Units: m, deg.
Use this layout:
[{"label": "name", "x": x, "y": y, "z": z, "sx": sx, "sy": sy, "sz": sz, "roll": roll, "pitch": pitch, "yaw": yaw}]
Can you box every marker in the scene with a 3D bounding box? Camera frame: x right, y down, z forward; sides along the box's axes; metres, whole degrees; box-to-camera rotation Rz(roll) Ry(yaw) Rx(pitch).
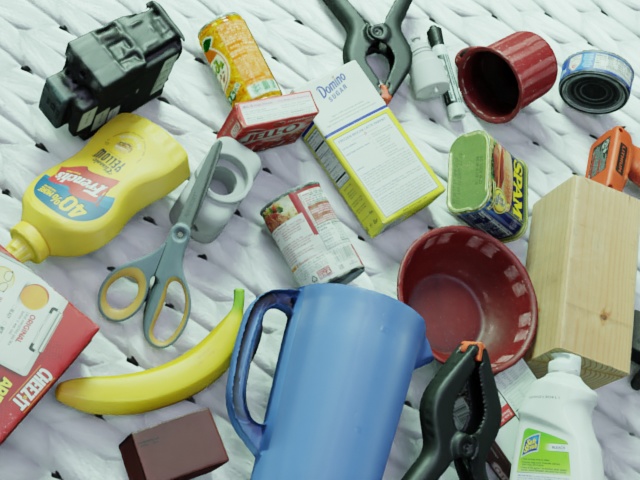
[{"label": "marker", "x": 0.145, "y": -0.196, "z": 1.240, "sx": 0.020, "sy": 0.020, "sz": 0.121, "roll": -5, "pitch": 71, "yaw": -24}]

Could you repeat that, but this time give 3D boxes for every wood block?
[{"label": "wood block", "x": 0.279, "y": 0.047, "z": 1.152, "sx": 0.090, "sy": 0.090, "sz": 0.206, "roll": 20, "pitch": 62, "yaw": -15}]

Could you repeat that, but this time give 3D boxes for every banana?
[{"label": "banana", "x": -0.142, "y": 0.118, "z": 0.977, "sx": 0.197, "sy": 0.037, "sz": 0.069, "roll": -29, "pitch": 91, "yaw": -24}]

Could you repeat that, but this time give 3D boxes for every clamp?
[{"label": "clamp", "x": 0.120, "y": 0.199, "z": 1.010, "sx": 0.164, "sy": 0.036, "sz": 0.210, "roll": 10, "pitch": 82, "yaw": -34}, {"label": "clamp", "x": 0.052, "y": -0.233, "z": 1.205, "sx": 0.120, "sy": 0.039, "sz": 0.171, "roll": 2, "pitch": 70, "yaw": 0}]

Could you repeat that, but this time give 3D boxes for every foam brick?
[{"label": "foam brick", "x": -0.130, "y": 0.189, "z": 0.947, "sx": 0.078, "sy": 0.051, "sz": 0.053, "roll": -14, "pitch": 74, "yaw": -27}]

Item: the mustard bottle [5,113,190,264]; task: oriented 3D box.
[{"label": "mustard bottle", "x": -0.218, "y": -0.039, "z": 0.996, "sx": 0.096, "sy": 0.058, "sz": 0.191, "roll": 34, "pitch": 59, "yaw": 22}]

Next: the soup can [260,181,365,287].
[{"label": "soup can", "x": -0.007, "y": 0.001, "z": 1.067, "sx": 0.068, "sy": 0.069, "sz": 0.102, "roll": -23, "pitch": 79, "yaw": -29}]

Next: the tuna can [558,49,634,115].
[{"label": "tuna can", "x": 0.329, "y": -0.187, "z": 1.273, "sx": 0.086, "sy": 0.086, "sz": 0.033, "roll": 24, "pitch": 64, "yaw": -12}]

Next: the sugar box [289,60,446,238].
[{"label": "sugar box", "x": 0.046, "y": -0.099, "z": 1.144, "sx": 0.093, "sy": 0.048, "sz": 0.176, "roll": -29, "pitch": 79, "yaw": -30}]

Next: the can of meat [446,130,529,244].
[{"label": "can of meat", "x": 0.181, "y": -0.058, "z": 1.154, "sx": 0.083, "sy": 0.058, "sz": 0.102, "roll": 32, "pitch": 55, "yaw": -44}]

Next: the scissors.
[{"label": "scissors", "x": -0.151, "y": 0.000, "z": 0.999, "sx": 0.096, "sy": 0.016, "sz": 0.202, "roll": 8, "pitch": 87, "yaw": -7}]

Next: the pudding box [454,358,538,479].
[{"label": "pudding box", "x": 0.199, "y": 0.186, "z": 1.091, "sx": 0.089, "sy": 0.039, "sz": 0.113, "roll": -32, "pitch": 86, "yaw": -29}]

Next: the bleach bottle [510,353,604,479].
[{"label": "bleach bottle", "x": 0.229, "y": 0.232, "z": 1.008, "sx": 0.068, "sy": 0.103, "sz": 0.251, "roll": 28, "pitch": 65, "yaw": -47}]

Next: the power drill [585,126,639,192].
[{"label": "power drill", "x": 0.401, "y": -0.039, "z": 1.258, "sx": 0.187, "sy": 0.057, "sz": 0.184, "roll": 25, "pitch": 58, "yaw": -14}]

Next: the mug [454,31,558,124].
[{"label": "mug", "x": 0.211, "y": -0.196, "z": 1.236, "sx": 0.081, "sy": 0.093, "sz": 0.117, "roll": -31, "pitch": 46, "yaw": -35}]

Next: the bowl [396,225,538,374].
[{"label": "bowl", "x": 0.143, "y": 0.069, "z": 1.107, "sx": 0.162, "sy": 0.055, "sz": 0.162, "roll": 8, "pitch": 66, "yaw": -19}]

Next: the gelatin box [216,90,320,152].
[{"label": "gelatin box", "x": -0.055, "y": -0.118, "z": 1.093, "sx": 0.089, "sy": 0.073, "sz": 0.030, "roll": -15, "pitch": 76, "yaw": -27}]

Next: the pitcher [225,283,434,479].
[{"label": "pitcher", "x": -0.002, "y": 0.166, "z": 0.969, "sx": 0.149, "sy": 0.145, "sz": 0.242, "roll": 3, "pitch": 63, "yaw": 26}]

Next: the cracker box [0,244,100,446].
[{"label": "cracker box", "x": -0.324, "y": 0.074, "z": 0.905, "sx": 0.213, "sy": 0.072, "sz": 0.164, "roll": 40, "pitch": 61, "yaw": -4}]
